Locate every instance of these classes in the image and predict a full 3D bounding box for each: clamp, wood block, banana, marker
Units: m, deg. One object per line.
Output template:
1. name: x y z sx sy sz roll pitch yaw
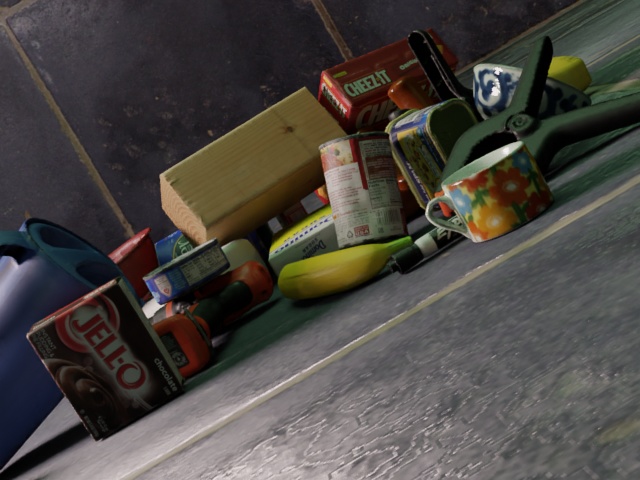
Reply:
1. clamp: 0.191 -0.092 0.937 0.210 0.036 0.165 -44 41 -13
2. wood block: -0.076 -0.077 1.248 0.205 0.091 0.090 -34 -17 -20
3. banana: 0.005 0.033 0.972 0.069 0.037 0.198 -8 -4 -34
4. clamp: 0.138 -0.128 1.117 0.039 0.171 0.120 -18 39 54
5. marker: 0.108 -0.007 0.877 0.121 0.020 0.020 -31 7 -8

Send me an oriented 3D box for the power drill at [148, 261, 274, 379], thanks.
1. power drill: -0.145 0.094 1.049 0.185 0.057 0.187 -31 7 18

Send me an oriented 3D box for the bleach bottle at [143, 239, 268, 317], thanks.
1. bleach bottle: -0.178 0.086 1.231 0.251 0.068 0.102 -29 7 30

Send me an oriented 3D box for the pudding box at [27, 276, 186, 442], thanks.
1. pudding box: -0.181 0.101 0.914 0.090 0.113 0.039 -30 11 3

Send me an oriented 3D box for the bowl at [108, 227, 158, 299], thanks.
1. bowl: -0.244 0.057 1.252 0.162 0.055 0.162 -38 11 9

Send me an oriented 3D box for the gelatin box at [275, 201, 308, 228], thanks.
1. gelatin box: -0.036 -0.030 1.344 0.030 0.089 0.073 -33 7 -9

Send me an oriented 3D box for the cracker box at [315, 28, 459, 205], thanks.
1. cracker box: 0.076 -0.147 1.354 0.164 0.072 0.214 -25 -27 -22

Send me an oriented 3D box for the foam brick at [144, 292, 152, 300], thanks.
1. foam brick: -0.226 0.097 1.387 0.051 0.053 0.078 -30 6 -2

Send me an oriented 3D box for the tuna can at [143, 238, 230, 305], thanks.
1. tuna can: -0.135 0.032 1.087 0.086 0.034 0.086 -28 5 3

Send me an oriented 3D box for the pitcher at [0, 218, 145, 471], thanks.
1. pitcher: -0.292 0.105 0.989 0.243 0.149 0.145 -52 3 6

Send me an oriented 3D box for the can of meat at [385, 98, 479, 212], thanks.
1. can of meat: 0.119 -0.081 1.020 0.057 0.102 0.084 -33 9 -21

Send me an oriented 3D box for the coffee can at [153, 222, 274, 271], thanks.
1. coffee can: -0.130 0.019 1.331 0.140 0.103 0.103 -29 7 8

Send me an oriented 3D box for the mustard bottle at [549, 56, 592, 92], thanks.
1. mustard bottle: 0.227 -0.150 1.233 0.191 0.058 0.096 -35 13 -36

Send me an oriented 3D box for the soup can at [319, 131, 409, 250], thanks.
1. soup can: 0.042 -0.044 1.000 0.068 0.102 0.068 -11 -6 -1

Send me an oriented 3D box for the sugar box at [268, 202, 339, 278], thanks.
1. sugar box: -0.008 0.001 1.189 0.093 0.048 0.176 -30 6 3
